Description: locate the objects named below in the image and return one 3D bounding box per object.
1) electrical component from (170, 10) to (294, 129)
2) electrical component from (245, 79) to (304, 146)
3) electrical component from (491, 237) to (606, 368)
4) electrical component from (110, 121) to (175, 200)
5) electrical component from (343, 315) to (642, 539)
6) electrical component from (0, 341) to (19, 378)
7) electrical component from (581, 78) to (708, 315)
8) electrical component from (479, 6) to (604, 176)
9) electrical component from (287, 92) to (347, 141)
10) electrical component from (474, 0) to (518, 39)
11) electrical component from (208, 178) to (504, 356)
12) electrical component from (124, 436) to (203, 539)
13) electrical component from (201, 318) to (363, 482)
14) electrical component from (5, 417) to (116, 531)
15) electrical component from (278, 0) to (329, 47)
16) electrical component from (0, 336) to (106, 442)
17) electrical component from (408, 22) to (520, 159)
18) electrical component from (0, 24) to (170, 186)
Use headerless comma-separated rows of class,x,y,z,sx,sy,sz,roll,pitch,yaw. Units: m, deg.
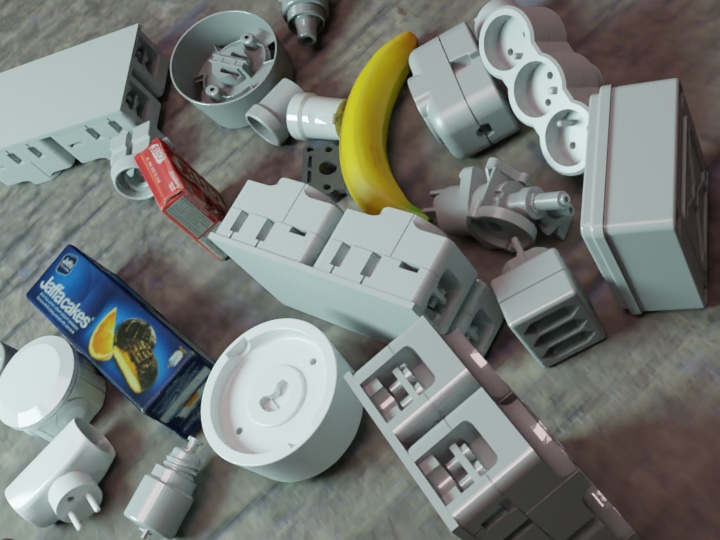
electrical component,-0.112,-0.178,0.959,0.099,0.064,0.099,-15,55,23
electrical component,-0.069,-0.136,0.924,0.040,0.040,0.046,31,75,40
electrical component,0.116,0.011,0.699,0.047,0.065,0.076,-29,50,13
electrical component,-0.200,-0.097,0.975,0.066,0.048,0.055,-22,45,18
electrical component,0.081,0.110,0.578,0.060,0.186,0.105,-41,49,3
electrical component,-0.307,0.091,0.919,0.055,0.047,0.055,-15,55,23
electrical component,0.180,-0.044,0.667,0.056,0.108,0.108,-5,59,26
electrical component,0.149,-0.130,0.770,0.052,0.074,0.138,-49,62,42
electrical component,-0.032,-0.126,0.895,0.046,0.040,0.040,9,67,29
electrical component,0.121,-0.179,0.834,0.040,0.040,0.078,-39,49,4
electrical component,0.000,0.000,0.751,0.186,0.105,0.060,19,72,38
electrical component,-0.138,0.158,0.779,0.040,0.040,0.078,16,71,37
electrical component,-0.049,0.095,0.751,0.108,0.060,0.108,-15,55,23
electrical component,-0.222,0.166,0.823,0.077,0.043,0.079,-46,48,-2
electrical component,-0.049,-0.231,0.969,0.048,0.048,0.062,-16,61,22
electrical component,-0.253,0.098,0.879,0.080,0.051,0.080,-15,54,23
electrical component,0.076,-0.135,0.825,0.059,0.053,0.095,-27,51,14
electrical component,-0.281,-0.156,1.051,0.186,0.060,0.105,-12,56,25
